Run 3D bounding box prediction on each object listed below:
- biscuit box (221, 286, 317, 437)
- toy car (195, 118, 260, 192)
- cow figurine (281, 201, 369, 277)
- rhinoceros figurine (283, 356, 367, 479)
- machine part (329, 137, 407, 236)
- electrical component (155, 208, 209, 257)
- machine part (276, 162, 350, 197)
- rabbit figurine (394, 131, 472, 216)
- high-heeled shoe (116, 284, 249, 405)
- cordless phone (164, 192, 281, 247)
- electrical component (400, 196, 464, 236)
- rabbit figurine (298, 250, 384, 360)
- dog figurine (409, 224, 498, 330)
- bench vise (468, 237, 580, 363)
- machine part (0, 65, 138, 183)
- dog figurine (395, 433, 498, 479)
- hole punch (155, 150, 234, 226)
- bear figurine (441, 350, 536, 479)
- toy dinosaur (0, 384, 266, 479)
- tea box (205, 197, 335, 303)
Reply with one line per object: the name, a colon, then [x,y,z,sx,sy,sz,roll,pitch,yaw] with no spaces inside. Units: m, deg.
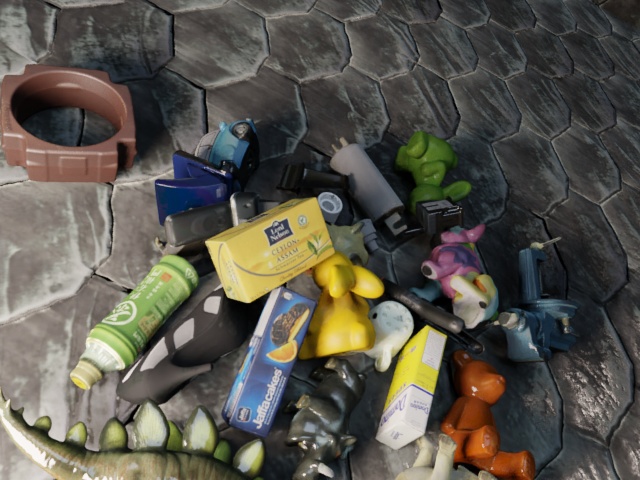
biscuit box: [-0.072,0.170,0.766,0.063,0.059,0.202,25,74,-15]
toy car: [-0.175,-0.145,0.981,0.103,0.109,0.161,12,61,12]
cow figurine: [-0.002,-0.003,0.961,0.195,0.085,0.127,30,53,1]
rhinoceros figurine: [0.007,0.262,0.782,0.112,0.073,0.190,41,47,-7]
machine part: [0.093,-0.109,1.083,0.079,0.079,0.243,-18,67,-34]
electrical component: [-0.215,-0.007,0.860,0.045,0.102,0.078,49,25,14]
machine part: [-0.010,-0.116,1.049,0.139,0.039,0.084,10,45,9]
rabbit figurine: [0.233,-0.120,1.154,0.159,0.121,0.170,19,68,-20]
high-heeled shoe: [-0.195,0.144,0.795,0.249,0.145,0.086,-75,145,-64]
cordless phone: [-0.147,0.007,0.831,0.184,0.089,0.146,-18,108,-43]
electrical component: [0.215,-0.045,1.063,0.119,0.047,0.075,-9,25,-5]
rabbit figurine: [0.023,0.092,0.839,0.122,0.162,0.173,1,67,-19]
dog figurine: [0.277,0.054,1.023,0.192,0.108,0.219,31,43,23]
bench vise: [0.405,0.114,1.023,0.223,0.129,0.240,13,69,-25]
machine part: [-0.419,-0.193,0.903,0.201,0.087,0.201,-3,59,-26]
dog figurine: [0.151,0.391,0.746,0.172,0.121,0.190,39,64,10]
hole punch: [-0.207,-0.070,0.886,0.116,0.142,0.092,19,47,7]
bear figurine: [0.267,0.270,0.858,0.120,0.132,0.196,39,53,-16]
toy dinosaur: [-0.184,0.303,0.644,0.471,0.105,0.199,27,42,-16]
tea box: [-0.070,0.011,0.797,0.169,0.068,0.098,-30,109,-31]
